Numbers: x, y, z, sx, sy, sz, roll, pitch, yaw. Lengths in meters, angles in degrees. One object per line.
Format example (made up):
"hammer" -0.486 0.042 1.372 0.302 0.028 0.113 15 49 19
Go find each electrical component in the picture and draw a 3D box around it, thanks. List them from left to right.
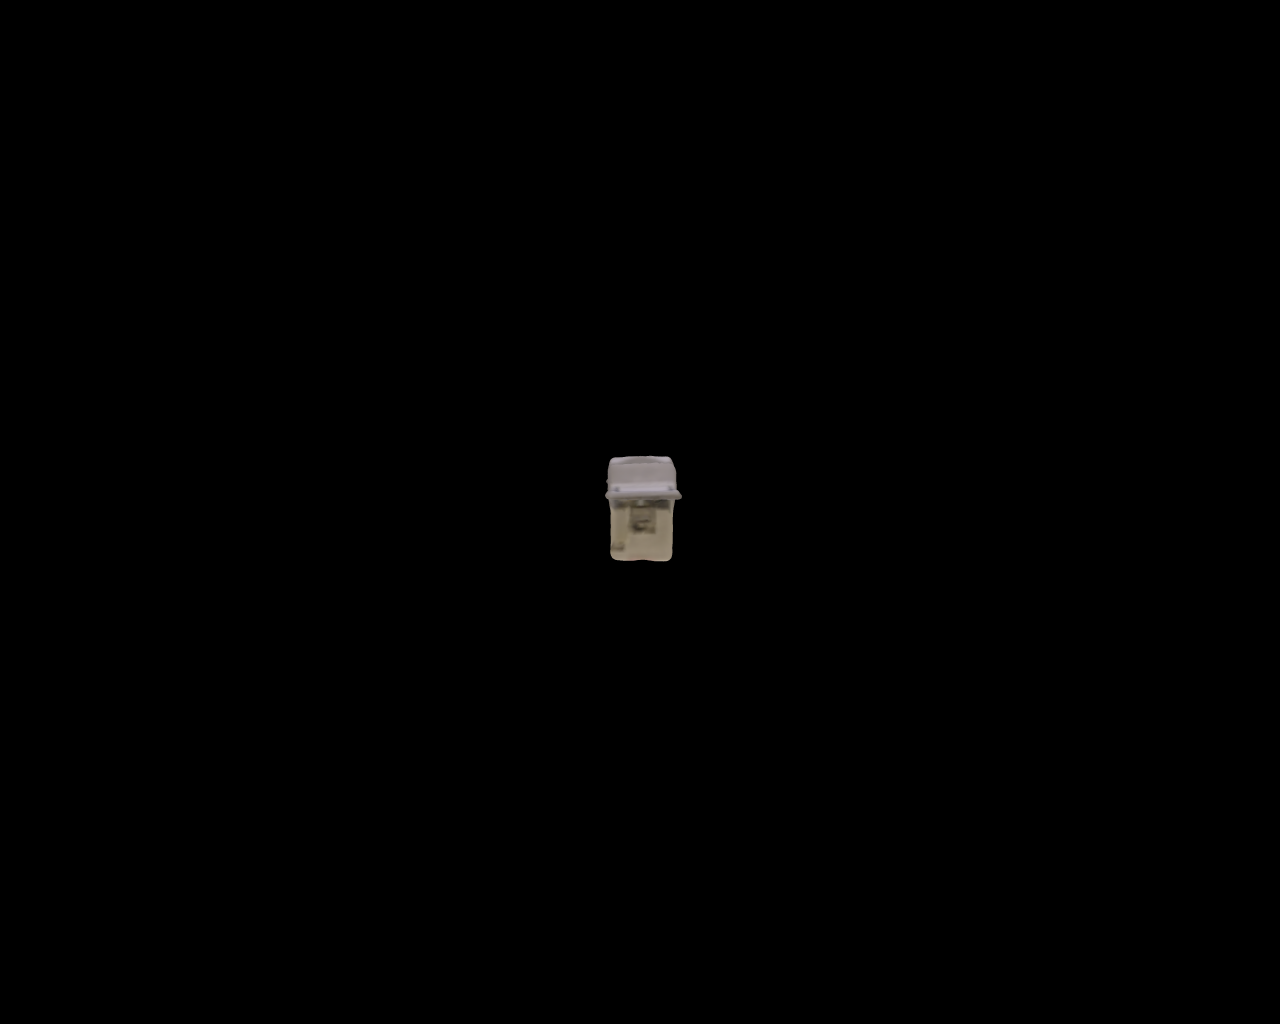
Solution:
"electrical component" 0.001 -0.003 0.650 0.042 0.063 0.081 0 9 0
